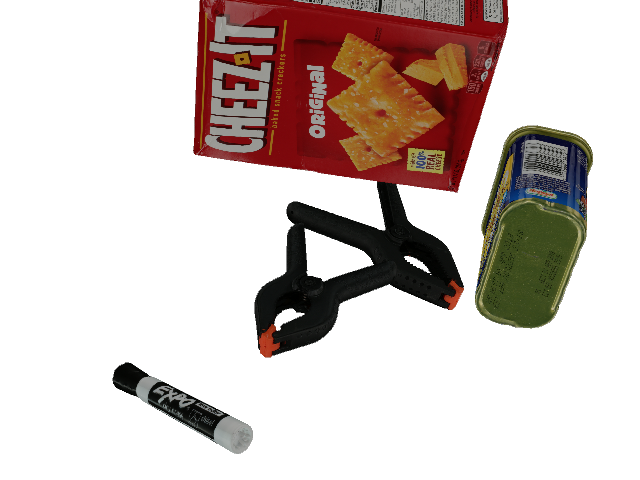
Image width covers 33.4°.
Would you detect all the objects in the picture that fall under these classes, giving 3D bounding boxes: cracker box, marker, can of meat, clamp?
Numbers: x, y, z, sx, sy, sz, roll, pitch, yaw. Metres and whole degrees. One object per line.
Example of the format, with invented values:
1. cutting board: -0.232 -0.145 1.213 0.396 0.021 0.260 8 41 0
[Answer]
1. cracker box: 0.016 -0.123 0.794 0.213 0.072 0.164 7 -39 -2
2. marker: -0.090 0.103 0.669 0.121 0.020 0.020 19 12 40
3. can of meat: 0.134 -0.007 0.673 0.057 0.102 0.084 14 39 5
4. clamp: -0.018 0.045 1.034 0.120 0.039 0.171 25 42 29
5. clamp: 0.072 0.003 1.193 0.164 0.036 0.210 -16 51 -35
